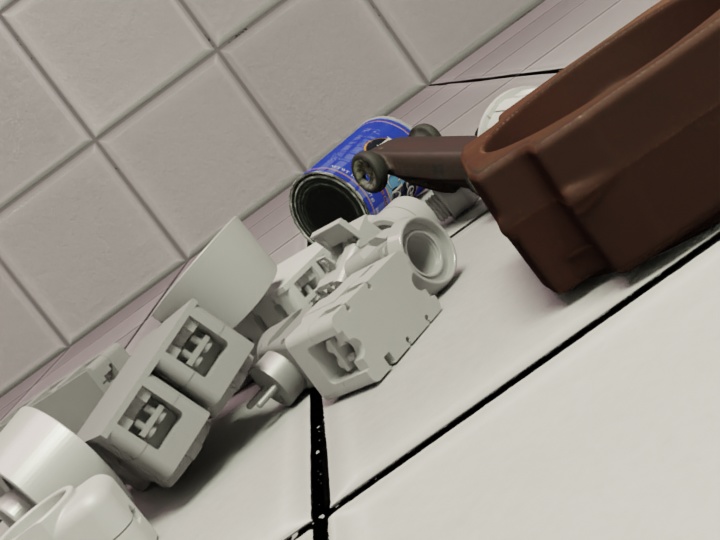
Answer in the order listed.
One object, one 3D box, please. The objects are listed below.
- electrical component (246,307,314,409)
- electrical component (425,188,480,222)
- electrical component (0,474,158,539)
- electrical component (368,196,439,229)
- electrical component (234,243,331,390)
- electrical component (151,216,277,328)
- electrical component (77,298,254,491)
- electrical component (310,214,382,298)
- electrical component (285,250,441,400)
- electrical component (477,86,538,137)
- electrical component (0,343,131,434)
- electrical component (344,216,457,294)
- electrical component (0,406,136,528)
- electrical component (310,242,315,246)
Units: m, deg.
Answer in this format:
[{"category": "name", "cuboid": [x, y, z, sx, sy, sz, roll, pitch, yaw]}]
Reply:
[{"category": "electrical component", "cuboid": [-0.049, 0.067, 0.744, 0.079, 0.043, 0.077, -48, 13, -26]}, {"category": "electrical component", "cuboid": [0.075, -0.059, 0.952, 0.061, 0.035, 0.035, -39, 9, 1]}, {"category": "electrical component", "cuboid": [-0.178, 0.170, 0.645, 0.095, 0.059, 0.054, -37, 9, -4]}, {"category": "electrical component", "cuboid": [0.016, -0.025, 0.933, 0.138, 0.052, 0.074, -26, 13, 44]}, {"category": "electrical component", "cuboid": [-0.079, 0.044, 0.912, 0.186, 0.060, 0.105, -28, 12, 41]}, {"category": "electrical component", "cuboid": [-0.113, 0.010, 0.821, 0.099, 0.064, 0.099, -39, 18, 16]}, {"category": "electrical component", "cuboid": [-0.144, 0.096, 0.772, 0.105, 0.060, 0.186, -59, 12, -22]}, {"category": "electrical component", "cuboid": [0.000, 0.000, 0.823, 0.042, 0.081, 0.063, -24, 37, 54]}, {"category": "electrical component", "cuboid": [0.000, 0.036, 0.691, 0.056, 0.050, 0.089, -27, 12, 44]}, {"category": "electrical component", "cuboid": [0.131, -0.095, 0.784, 0.080, 0.080, 0.051, -38, 14, -9]}, {"category": "electrical component", "cuboid": [-0.248, 0.140, 0.967, 0.150, 0.089, 0.061, -31, 10, 30]}, {"category": "electrical component", "cuboid": [0.031, -0.004, 0.762, 0.057, 0.058, 0.078, -31, 10, 46]}, {"category": "electrical component", "cuboid": [-0.214, 0.152, 0.734, 0.060, 0.108, 0.108, -48, 14, -30]}, {"category": "electrical component", "cuboid": [-0.031, -0.008, 1.056, 0.077, 0.043, 0.079, -36, 9, -1]}]
